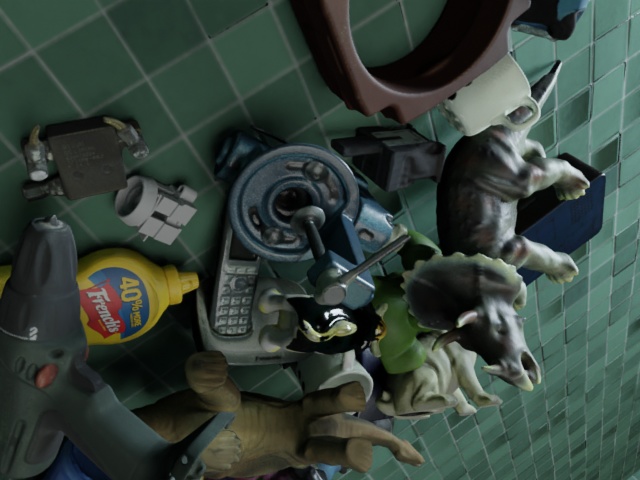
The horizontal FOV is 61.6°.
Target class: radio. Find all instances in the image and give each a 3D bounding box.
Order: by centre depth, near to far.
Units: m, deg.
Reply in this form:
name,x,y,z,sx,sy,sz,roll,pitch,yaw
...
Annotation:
name,x,y,z,sx,sy,sz,roll,pitch,yaw
radio,0.308,-0.009,0.793,0.229,0.073,0.131,-35,135,-4

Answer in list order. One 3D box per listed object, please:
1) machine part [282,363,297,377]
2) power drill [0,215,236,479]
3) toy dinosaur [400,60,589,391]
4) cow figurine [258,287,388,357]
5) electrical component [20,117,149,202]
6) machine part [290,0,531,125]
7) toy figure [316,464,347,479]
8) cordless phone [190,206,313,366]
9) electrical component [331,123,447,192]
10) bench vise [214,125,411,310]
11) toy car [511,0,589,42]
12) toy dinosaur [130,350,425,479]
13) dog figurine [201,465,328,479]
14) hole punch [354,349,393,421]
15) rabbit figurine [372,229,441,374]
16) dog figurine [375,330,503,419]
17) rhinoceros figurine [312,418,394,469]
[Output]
name,x,y,z,sx,sy,sz,roll,pitch,yaw
machine part,-0.013,0.165,0.741,0.084,0.039,0.138,-30,132,-17
power drill,-0.175,0.121,0.425,0.207,0.086,0.232,28,110,4
toy dinosaur,0.195,-0.041,0.618,0.192,0.131,0.404,12,76,-27
cow figurine,0.023,0.089,0.573,0.167,0.098,0.068,9,82,-41
electrical component,-0.196,-0.069,0.445,0.102,0.045,0.078,-11,126,-25
machine part,0.080,-0.225,0.478,0.201,0.087,0.200,-34,134,-4
toy figure,-0.045,0.356,0.833,0.180,0.082,0.089,-14,118,-18
cordless phone,-0.064,0.044,0.599,0.146,0.089,0.184,5,102,-35
electrical component,0.069,-0.088,0.579,0.119,0.075,0.047,-15,128,-28
bench vise,0.006,-0.009,0.497,0.129,0.241,0.223,-44,119,14
toy car,0.232,-0.283,0.524,0.103,0.109,0.161,-49,145,-15
toy dinosaur,-0.113,0.202,0.567,0.471,0.105,0.198,14,145,-13
dog figurine,-0.085,0.327,0.689,0.191,0.219,0.108,-44,131,2
hole punch,0.086,0.201,0.797,0.142,0.092,0.115,5,116,-31
rabbit figurine,0.130,0.063,0.706,0.170,0.121,0.158,-23,112,-1
dog figurine,0.153,0.149,0.763,0.172,0.190,0.121,4,152,-24
rhinoceros figurine,0.032,0.290,0.811,0.190,0.112,0.073,7,121,-45
